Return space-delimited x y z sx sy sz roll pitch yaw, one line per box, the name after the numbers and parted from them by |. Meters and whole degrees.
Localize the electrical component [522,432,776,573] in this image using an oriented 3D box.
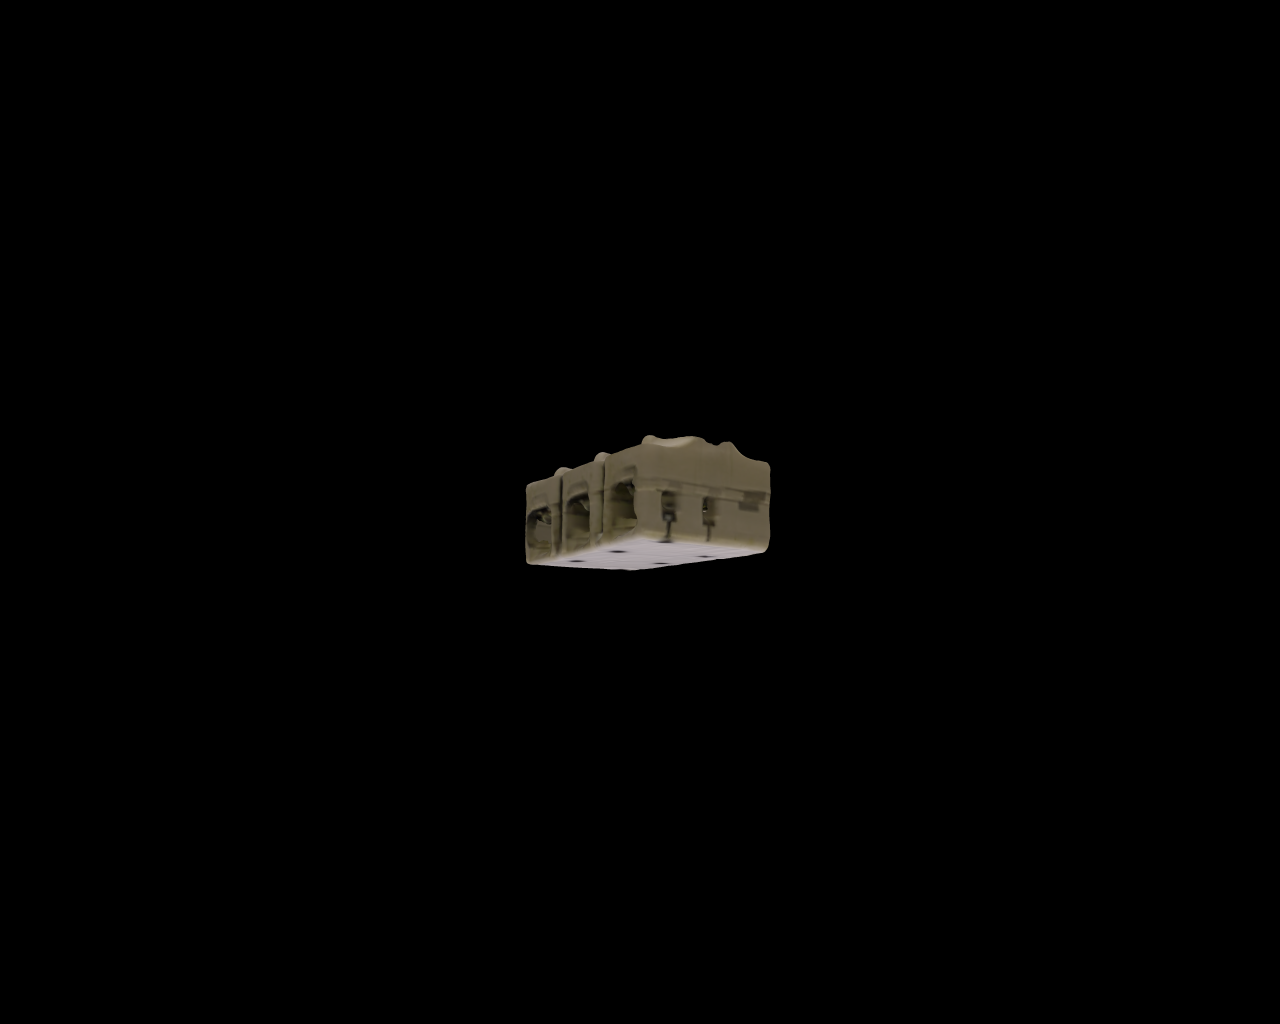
0.001 -0.003 0.650 0.089 0.061 0.150 6 -11 -31 | electrical component
